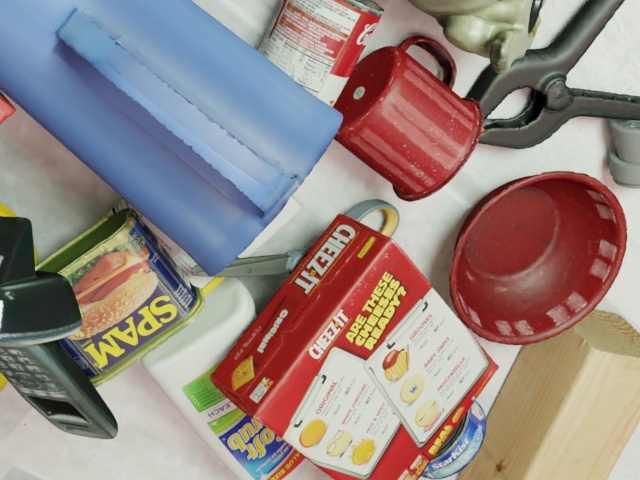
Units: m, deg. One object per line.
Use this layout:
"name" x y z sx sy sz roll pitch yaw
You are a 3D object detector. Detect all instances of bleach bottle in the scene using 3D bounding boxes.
"bleach bottle" -0.046 0.148 0.891 0.102 0.068 0.250 -34 125 -1

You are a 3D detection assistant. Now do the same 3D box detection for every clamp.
"clamp" 0.190 -0.115 0.843 0.171 0.039 0.120 -31 111 5

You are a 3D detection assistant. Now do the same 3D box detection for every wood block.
"wood block" 0.219 0.169 0.979 0.090 0.091 0.206 13 113 -24

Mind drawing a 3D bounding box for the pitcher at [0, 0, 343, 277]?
"pitcher" -0.113 -0.099 0.649 0.242 0.144 0.149 39 137 -11

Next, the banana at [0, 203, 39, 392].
"banana" -0.239 0.046 0.778 0.069 0.037 0.198 -8 124 -25

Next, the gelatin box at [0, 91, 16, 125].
"gelatin box" -0.235 -0.103 0.669 0.030 0.089 0.073 -48 123 -2

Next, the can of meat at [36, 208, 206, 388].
"can of meat" -0.145 0.038 0.743 0.102 0.057 0.084 -35 112 1

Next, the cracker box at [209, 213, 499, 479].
"cracker box" 0.035 0.105 0.846 0.164 0.072 0.213 -52 134 -9

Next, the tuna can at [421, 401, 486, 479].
"tuna can" 0.103 0.166 0.939 0.086 0.086 0.033 -43 124 6

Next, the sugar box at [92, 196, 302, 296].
"sugar box" -0.109 -0.001 0.797 0.176 0.048 0.093 -42 121 2

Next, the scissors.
"scissors" -0.005 0.001 0.818 0.201 0.016 0.096 17 101 -47

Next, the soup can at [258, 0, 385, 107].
"soup can" -0.008 -0.131 0.748 0.068 0.068 0.102 19 110 -28

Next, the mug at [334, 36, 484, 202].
"mug" 0.064 -0.098 0.787 0.081 0.093 0.117 35 72 -26

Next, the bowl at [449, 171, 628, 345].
"bowl" 0.173 0.006 0.894 0.162 0.055 0.162 -8 120 -15
